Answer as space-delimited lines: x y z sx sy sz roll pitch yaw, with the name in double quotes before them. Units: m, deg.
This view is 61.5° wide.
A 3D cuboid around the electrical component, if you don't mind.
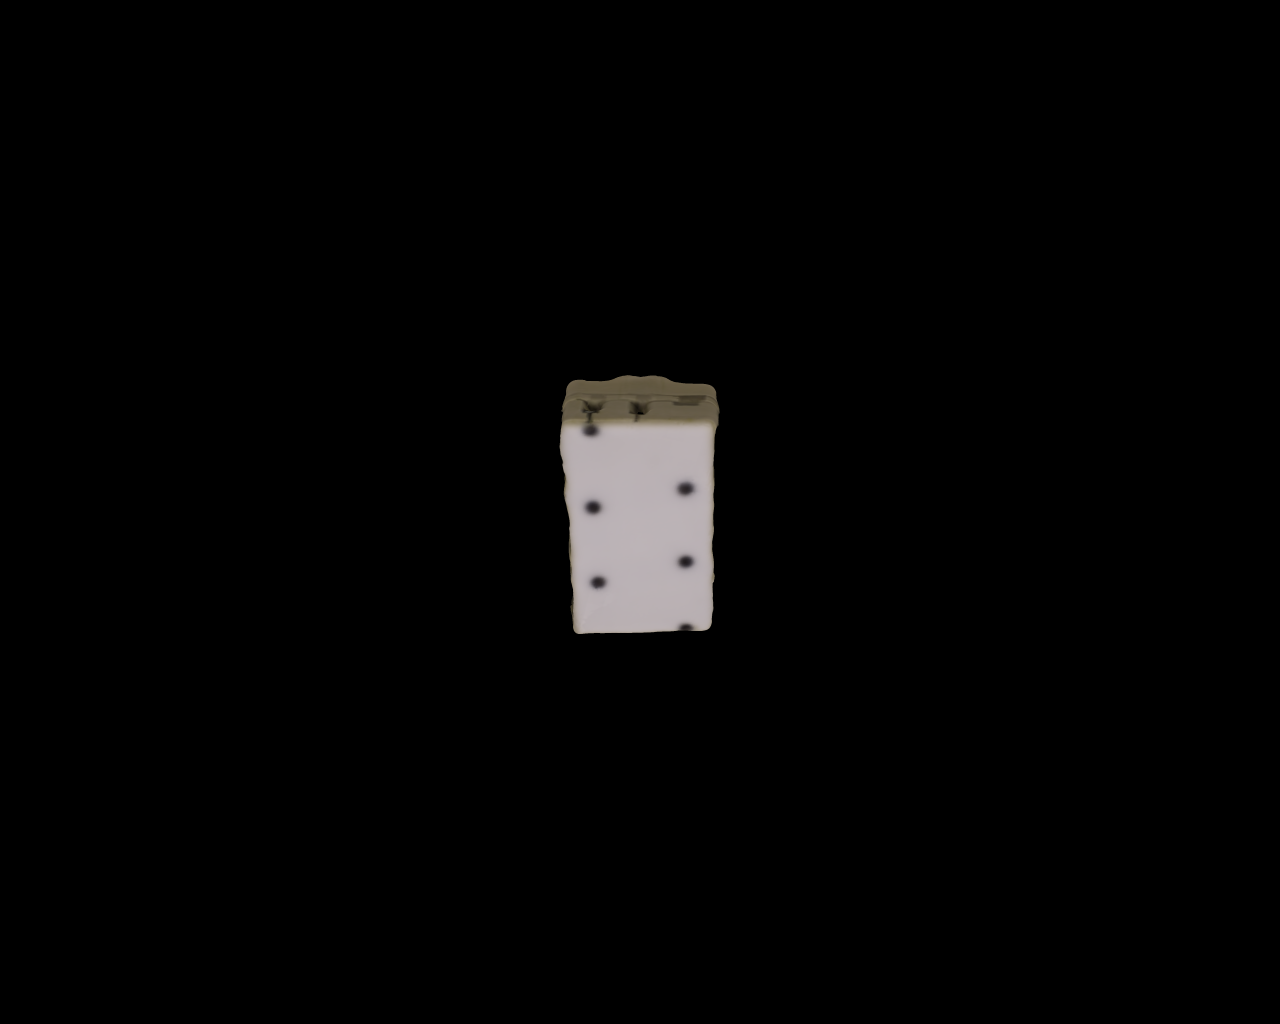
"electrical component" 0.001 -0.003 0.650 0.089 0.150 0.062 0 32 0
